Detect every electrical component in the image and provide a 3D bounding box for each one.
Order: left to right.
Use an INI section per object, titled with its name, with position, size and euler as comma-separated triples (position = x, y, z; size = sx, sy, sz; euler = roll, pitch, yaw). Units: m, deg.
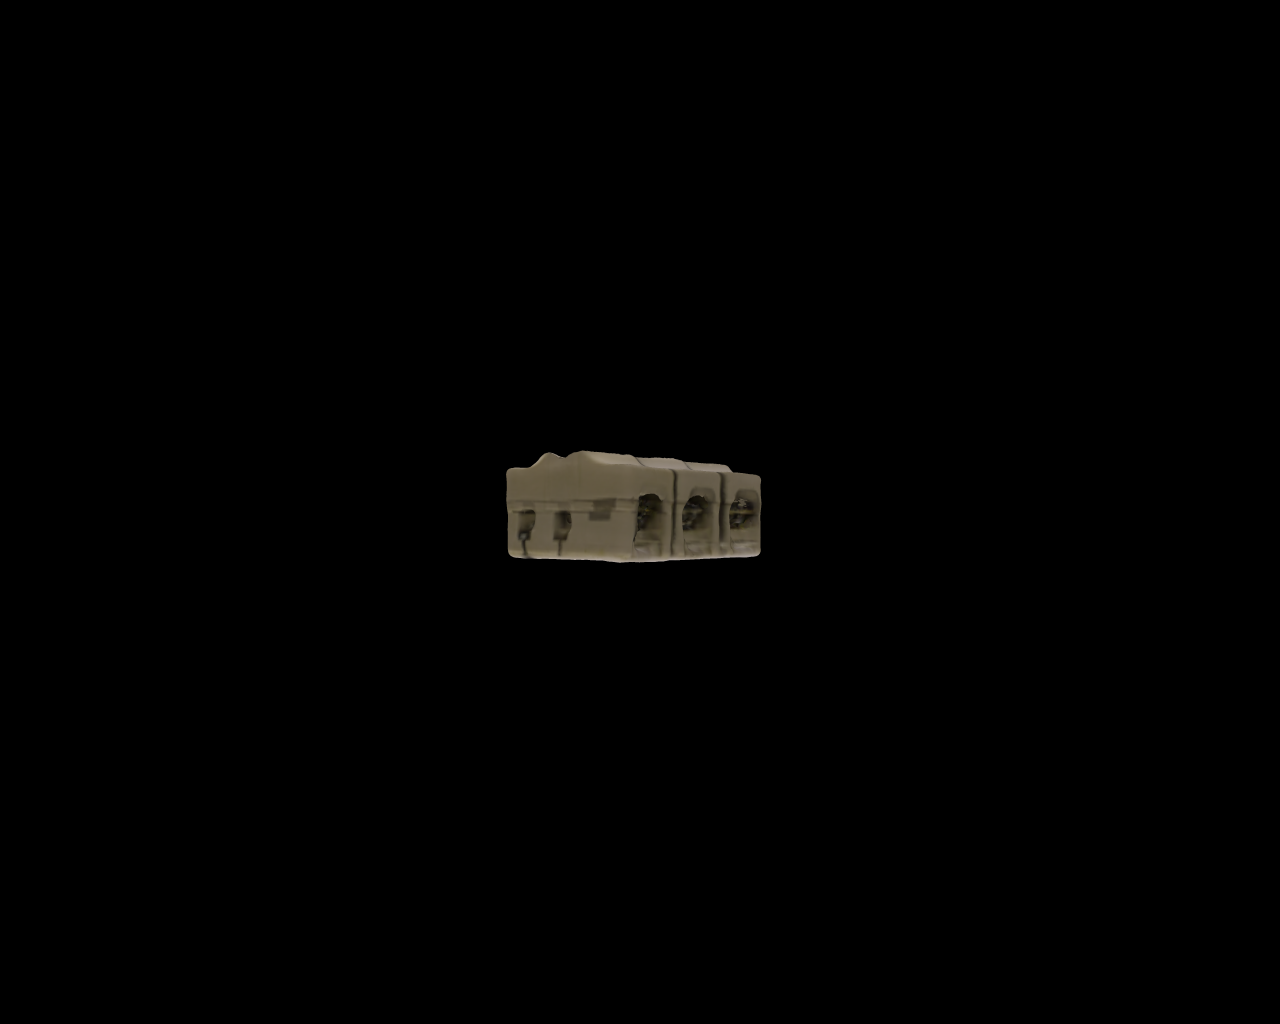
[electrical component]
position = 0.001, -0.003, 0.650
size = 0.089, 0.061, 0.150
euler = -2, -3, 36
